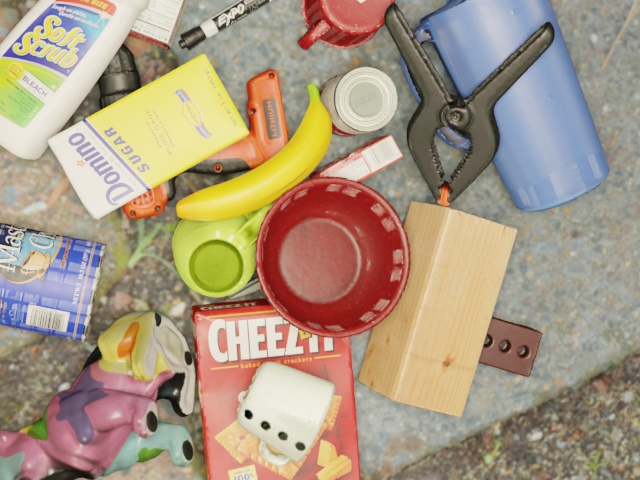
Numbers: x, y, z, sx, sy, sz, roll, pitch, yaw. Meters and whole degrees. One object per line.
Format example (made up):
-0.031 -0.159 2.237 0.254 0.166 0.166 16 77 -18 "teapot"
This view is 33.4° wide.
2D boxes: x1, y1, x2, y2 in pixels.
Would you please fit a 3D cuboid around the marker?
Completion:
-0.096 -0.236 1.125 0.121 0.020 0.020 -32 98 -6 "marker"

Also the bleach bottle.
-0.249 -0.206 1.052 0.102 0.068 0.251 37 97 3 "bleach bottle"

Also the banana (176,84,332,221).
-0.052 -0.072 1.068 0.197 0.037 0.070 -43 62 -15 "banana"

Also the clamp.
0.148 -0.134 1.073 0.165 0.036 0.210 3 117 12 "clamp"

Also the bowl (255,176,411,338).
0.007 0.019 1.079 0.162 0.055 0.162 2 84 -16 "bowl"

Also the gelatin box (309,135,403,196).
0.036 -0.079 1.130 0.089 0.073 0.030 -29 97 -6 "gelatin box"

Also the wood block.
0.124 0.071 1.138 0.090 0.090 0.206 17 90 -23 "wood block"

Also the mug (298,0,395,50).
0.022 -0.242 1.113 0.117 0.081 0.093 -41 99 -5 "mug"

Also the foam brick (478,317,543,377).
0.197 0.114 1.179 0.078 0.051 0.053 16 91 -10 "foam brick"

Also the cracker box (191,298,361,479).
-0.046 0.171 1.132 0.164 0.072 0.214 -5 94 -9 "cracker box"

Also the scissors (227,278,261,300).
-0.008 0.001 1.156 0.201 0.016 0.096 -9 94 -9 "scissors"

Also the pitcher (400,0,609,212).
0.203 -0.152 1.130 0.144 0.149 0.243 -38 106 -49 "pitcher"

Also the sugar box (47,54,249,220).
-0.168 -0.101 1.053 0.176 0.048 0.093 -31 97 -6 "sugar box"

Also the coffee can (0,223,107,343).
-0.293 0.039 1.067 0.140 0.103 0.103 12 91 -10 "coffee can"

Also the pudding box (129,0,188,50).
-0.179 -0.264 1.101 0.090 0.039 0.113 20 92 -9 "pudding box"

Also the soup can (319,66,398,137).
0.037 -0.143 1.111 0.068 0.102 0.068 -1 93 -10 "soup can"

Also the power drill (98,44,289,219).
-0.132 -0.126 1.109 0.187 0.057 0.184 -11 95 -7 "power drill"
